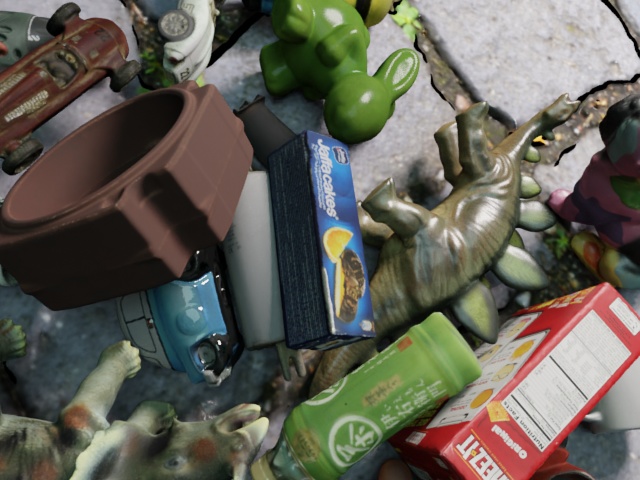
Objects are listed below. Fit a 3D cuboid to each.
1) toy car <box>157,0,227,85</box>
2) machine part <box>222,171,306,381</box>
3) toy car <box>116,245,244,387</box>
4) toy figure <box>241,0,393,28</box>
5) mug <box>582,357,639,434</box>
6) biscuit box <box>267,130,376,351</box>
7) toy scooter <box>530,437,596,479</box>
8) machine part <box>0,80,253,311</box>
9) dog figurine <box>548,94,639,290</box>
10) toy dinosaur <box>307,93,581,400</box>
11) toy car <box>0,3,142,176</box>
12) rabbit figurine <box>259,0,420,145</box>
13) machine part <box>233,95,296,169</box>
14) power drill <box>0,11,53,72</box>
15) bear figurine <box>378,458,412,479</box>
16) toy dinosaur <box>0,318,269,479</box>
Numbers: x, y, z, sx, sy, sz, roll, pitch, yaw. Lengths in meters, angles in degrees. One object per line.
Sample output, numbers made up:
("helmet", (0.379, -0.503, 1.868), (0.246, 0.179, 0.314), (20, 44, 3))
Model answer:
("toy car", (-0.135, -0.267, 0.610), (0.056, 0.073, 0.201), (14, 74, -4))
("machine part", (-0.057, 0.021, 0.545), (0.079, 0.079, 0.243), (-13, 79, -12))
("toy car", (-0.138, 0.064, 0.515), (0.103, 0.109, 0.161), (-13, 86, 1))
("toy figure", (-0.001, -0.292, 0.636), (0.180, 0.082, 0.089), (-11, 96, -19))
("mug", (0.308, 0.148, 0.574), (0.110, 0.080, 0.107), (-2, 65, -5))
("biscuit box", (-0.001, -0.002, 0.508), (0.059, 0.063, 0.202), (12, 63, -42))
("toy scooter", (0.234, 0.271, 0.528), (0.135, 0.075, 0.184), (-41, 82, -17))
("machine part", (-0.171, -0.047, 0.472), (0.202, 0.087, 0.201), (-13, 39, 19))
("dog figurine", (0.338, -0.044, 0.549), (0.108, 0.219, 0.191), (-27, 80, -3))
("toy dinosaur", (0.118, 0.019, 0.562), (0.471, 0.105, 0.198), (-43, 90, -6))
("toy car", (-0.249, -0.142, 0.485), (0.089, 0.053, 0.202), (47, 51, -18))
("rabbit figurine", (0.026, -0.170, 0.591), (0.159, 0.121, 0.170), (-5, 60, -32))
("machine part", (-0.039, -0.101, 0.602), (0.139, 0.039, 0.084), (42, 82, 1))
("power drill", (-0.331, -0.151, 0.528), (0.232, 0.086, 0.207), (9, 62, -2))
("bear figurine", (0.002, 0.279, 0.476), (0.196, 0.132, 0.120), (-7, 70, -44))
("toy dinosaur", (-0.244, 0.168, 0.415), (0.405, 0.192, 0.131), (4, 119, -2))
